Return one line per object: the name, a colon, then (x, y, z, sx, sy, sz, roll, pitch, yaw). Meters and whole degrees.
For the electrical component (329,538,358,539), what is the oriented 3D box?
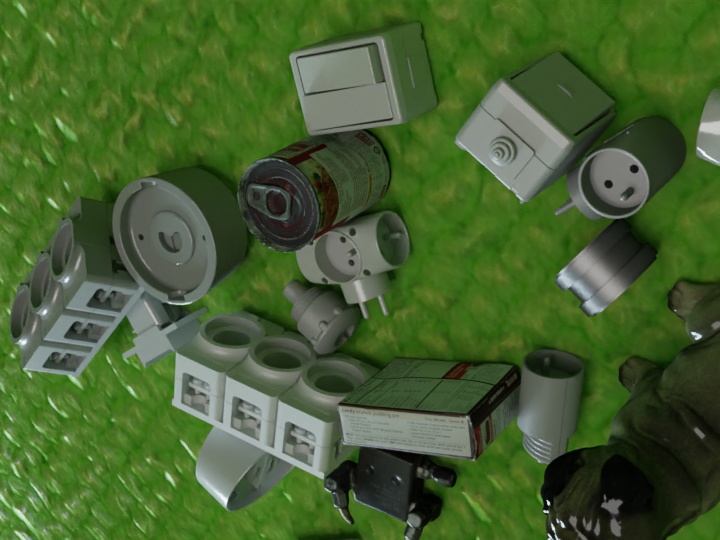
electrical component: (-0.028, 0.279, 0.958, 0.077, 0.044, 0.079, -15, 103, 37)

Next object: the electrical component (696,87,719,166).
electrical component: (0.239, -0.062, 0.632, 0.077, 0.043, 0.079, 17, 119, 26)

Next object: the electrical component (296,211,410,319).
electrical component: (0.000, 0.000, 0.816, 0.077, 0.044, 0.079, -11, 105, 36)

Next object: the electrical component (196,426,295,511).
electrical component: (-0.089, 0.158, 0.913, 0.064, 0.099, 0.099, 31, 124, 26)

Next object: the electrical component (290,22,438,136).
electrical component: (-0.005, -0.131, 0.750, 0.096, 0.061, 0.061, -3, 109, 34)

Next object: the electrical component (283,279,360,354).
electrical component: (-0.034, 0.033, 0.854, 0.062, 0.048, 0.048, 41, 127, 19)

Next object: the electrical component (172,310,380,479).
electrical component: (-0.065, 0.093, 0.871, 0.150, 0.089, 0.061, 21, 121, 24)

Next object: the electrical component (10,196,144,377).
electrical component: (-0.254, 0.016, 0.953, 0.150, 0.062, 0.089, -46, 45, 38)

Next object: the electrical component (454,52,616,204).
electrical component: (0.110, -0.090, 0.671, 0.062, 0.096, 0.061, 44, 127, 10)

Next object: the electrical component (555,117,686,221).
electrical component: (0.156, -0.056, 0.668, 0.079, 0.077, 0.043, -33, 91, 38)

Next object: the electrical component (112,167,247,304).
electrical component: (-0.143, -0.033, 0.885, 0.108, 0.060, 0.108, 14, 117, 28)

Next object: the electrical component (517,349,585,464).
electrical component: (0.136, 0.103, 0.774, 0.043, 0.043, 0.081, 15, 118, 27)

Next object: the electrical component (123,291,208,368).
electrical component: (-0.180, 0.045, 0.956, 0.081, 0.042, 0.063, -29, 90, 37)
